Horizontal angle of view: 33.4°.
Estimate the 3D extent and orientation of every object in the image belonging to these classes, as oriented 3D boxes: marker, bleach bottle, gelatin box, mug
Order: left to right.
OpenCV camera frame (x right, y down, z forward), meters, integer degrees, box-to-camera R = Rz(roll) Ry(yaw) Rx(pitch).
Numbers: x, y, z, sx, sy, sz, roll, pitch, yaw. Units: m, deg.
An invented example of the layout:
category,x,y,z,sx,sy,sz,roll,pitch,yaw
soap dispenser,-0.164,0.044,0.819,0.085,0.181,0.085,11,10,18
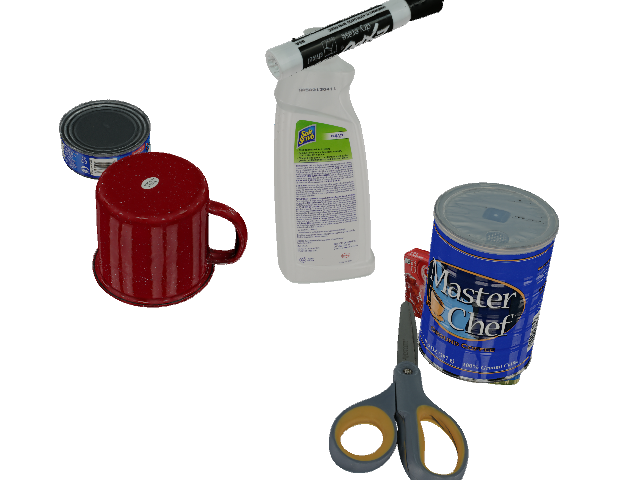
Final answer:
category,x,y,z,sx,sy,sz,roll,pitch,yaw
mug,-0.112,-0.009,0.791,0.117,0.081,0.093,9,43,2
bleach bottle,0.005,-0.082,1.041,0.102,0.251,0.068,-7,29,-13
marker,0.023,-0.126,0.638,0.121,0.020,0.020,-27,9,-19
gelatin box,0.143,0.061,1.354,0.073,0.089,0.030,20,35,39

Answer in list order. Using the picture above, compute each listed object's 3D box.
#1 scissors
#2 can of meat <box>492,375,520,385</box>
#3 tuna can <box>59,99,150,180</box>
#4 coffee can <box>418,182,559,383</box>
category,x,y,z,sx,sy,sz,roll,pitch,yaw
scissors,0.042,0.098,0.725,0.096,0.016,0.202,-1,30,-12
can of meat,0.175,0.095,1.124,0.057,0.084,0.102,0,18,-29
tuna can,-0.205,-0.096,1.022,0.086,0.034,0.086,3,43,-3
coffee can,0.141,0.036,0.914,0.103,0.140,0.103,2,33,-2
